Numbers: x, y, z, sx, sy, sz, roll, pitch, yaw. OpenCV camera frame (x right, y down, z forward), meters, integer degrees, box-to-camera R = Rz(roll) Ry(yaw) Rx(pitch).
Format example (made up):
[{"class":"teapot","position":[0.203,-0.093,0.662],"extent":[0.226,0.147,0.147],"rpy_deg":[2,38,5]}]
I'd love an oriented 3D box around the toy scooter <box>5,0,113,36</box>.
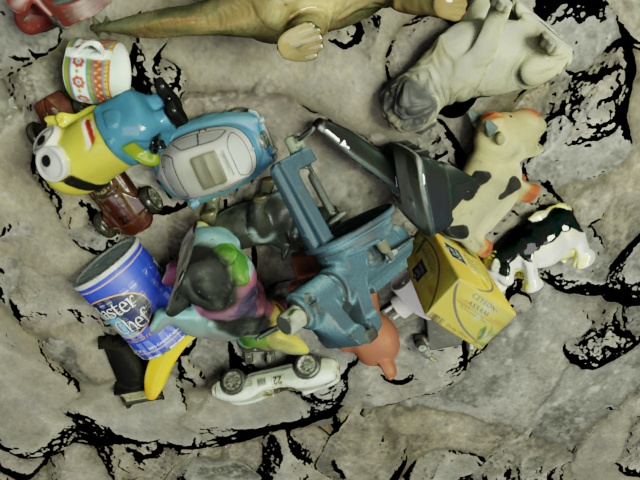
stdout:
[{"class":"toy scooter","position":[-0.256,-0.272,0.554],"extent":[0.184,0.135,0.075],"rpy_deg":[-33,112,11]}]

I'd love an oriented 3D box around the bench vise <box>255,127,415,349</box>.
[{"class":"bench vise","position":[0.004,-0.004,0.619],"extent":[0.224,0.129,0.240],"rpy_deg":[-31,98,-29]}]

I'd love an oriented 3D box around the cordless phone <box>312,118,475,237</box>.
[{"class":"cordless phone","position":[0.079,-0.093,0.652],"extent":[0.184,0.147,0.088],"rpy_deg":[30,102,-18]}]

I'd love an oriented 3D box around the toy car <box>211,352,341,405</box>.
[{"class":"toy car","position":[-0.068,0.217,0.827],"extent":[0.202,0.056,0.073],"rpy_deg":[-13,157,3]}]

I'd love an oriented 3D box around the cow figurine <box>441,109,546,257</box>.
[{"class":"cow figurine","position":[0.218,-0.085,0.703],"extent":[0.127,0.086,0.195],"rpy_deg":[26,113,-21]}]

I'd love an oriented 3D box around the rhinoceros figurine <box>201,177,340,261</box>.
[{"class":"rhinoceros figurine","position":[-0.069,-0.021,0.719],"extent":[0.190,0.073,0.112],"rpy_deg":[-10,115,2]}]

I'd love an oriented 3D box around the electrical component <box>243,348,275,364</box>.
[{"class":"electrical component","position":[-0.094,0.151,0.829],"extent":[0.063,0.021,0.093],"rpy_deg":[-1,117,-2]}]

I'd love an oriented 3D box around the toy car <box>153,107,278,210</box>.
[{"class":"toy car","position":[-0.136,-0.096,0.664],"extent":[0.162,0.103,0.109],"rpy_deg":[-15,117,6]}]

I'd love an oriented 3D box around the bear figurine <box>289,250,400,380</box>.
[{"class":"bear figurine","position":[0.040,0.107,0.767],"extent":[0.132,0.120,0.195],"rpy_deg":[-11,121,6]}]

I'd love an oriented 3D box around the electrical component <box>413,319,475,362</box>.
[{"class":"electrical component","position":[0.196,0.146,0.830],"extent":[0.102,0.045,0.078],"rpy_deg":[-5,117,-1]}]

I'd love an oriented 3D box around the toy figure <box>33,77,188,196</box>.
[{"class":"toy figure","position":[-0.233,-0.109,0.605],"extent":[0.180,0.082,0.089],"rpy_deg":[-25,138,5]}]

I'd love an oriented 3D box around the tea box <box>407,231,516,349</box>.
[{"class":"tea box","position":[0.177,0.054,0.716],"extent":[0.098,0.170,0.068],"rpy_deg":[32,111,-18]}]

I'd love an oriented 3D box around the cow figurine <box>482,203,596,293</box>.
[{"class":"cow figurine","position":[0.290,0.019,0.762],"extent":[0.167,0.068,0.098],"rpy_deg":[-26,109,6]}]

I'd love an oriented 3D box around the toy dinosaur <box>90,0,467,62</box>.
[{"class":"toy dinosaur","position":[-0.022,-0.248,0.543],"extent":[0.472,0.199,0.104],"rpy_deg":[-7,117,0]}]

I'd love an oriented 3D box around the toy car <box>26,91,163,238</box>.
[{"class":"toy car","position":[-0.287,-0.090,0.687],"extent":[0.089,0.053,0.202],"rpy_deg":[-24,116,11]}]

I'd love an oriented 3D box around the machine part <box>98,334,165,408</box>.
[{"class":"machine part","position":[-0.298,0.204,0.836],"extent":[0.084,0.039,0.138],"rpy_deg":[-13,118,12]}]

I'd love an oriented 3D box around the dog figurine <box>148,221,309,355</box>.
[{"class":"dog figurine","position":[-0.095,0.080,0.705],"extent":[0.219,0.108,0.191],"rpy_deg":[20,136,-26]}]

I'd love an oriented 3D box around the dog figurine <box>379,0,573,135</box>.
[{"class":"dog figurine","position":[0.185,-0.192,0.650],"extent":[0.172,0.121,0.190],"rpy_deg":[29,125,-13]}]
